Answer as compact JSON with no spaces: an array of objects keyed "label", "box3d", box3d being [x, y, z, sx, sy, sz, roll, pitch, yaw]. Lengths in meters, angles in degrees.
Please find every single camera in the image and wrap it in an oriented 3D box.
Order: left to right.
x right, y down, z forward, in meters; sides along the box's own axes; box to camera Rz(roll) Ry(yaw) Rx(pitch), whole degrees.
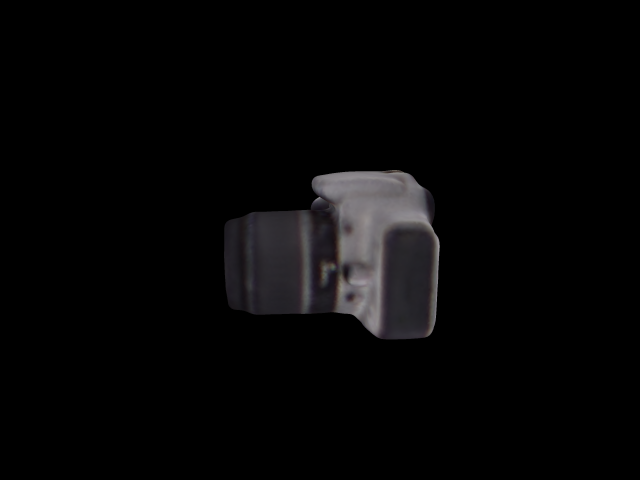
[{"label":"camera","box3d":[0.004,0.001,0.400,0.137,0.101,0.143,-1,11,-7]}]
